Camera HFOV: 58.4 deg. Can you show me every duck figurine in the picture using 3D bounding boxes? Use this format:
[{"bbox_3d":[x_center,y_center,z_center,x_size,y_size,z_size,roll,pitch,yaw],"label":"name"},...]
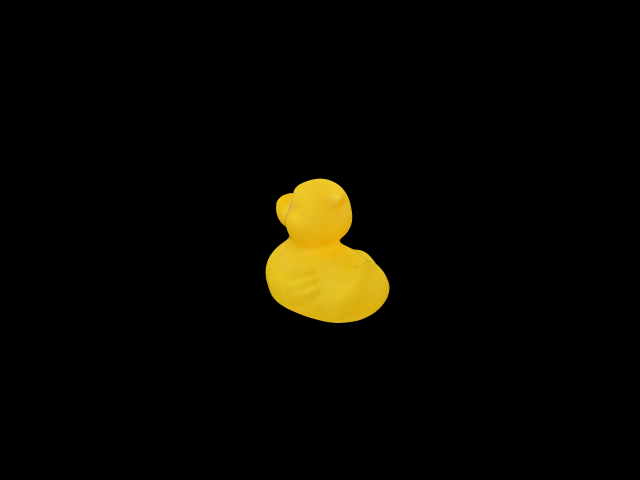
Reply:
[{"bbox_3d":[0.004,0.001,0.400,0.078,0.086,0.104,-21,33,-35],"label":"duck figurine"}]
